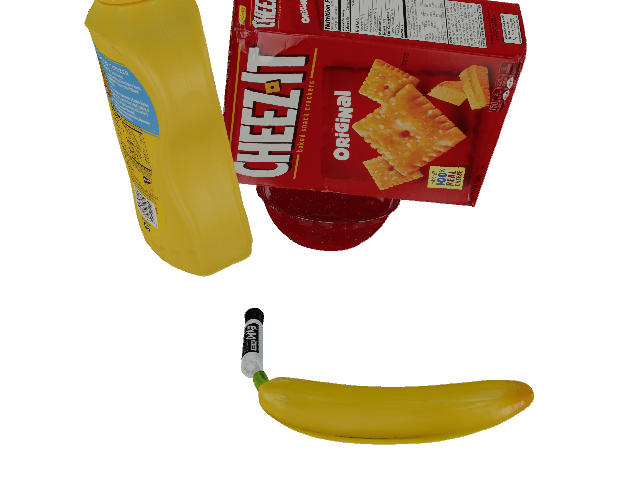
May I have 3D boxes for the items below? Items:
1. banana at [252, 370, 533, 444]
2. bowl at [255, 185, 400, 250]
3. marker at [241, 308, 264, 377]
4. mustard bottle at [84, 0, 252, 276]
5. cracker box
[{"bbox_3d":[0.040,0.108,0.711,0.198,0.037,0.069,3,30,14],"label":"banana"},{"bbox_3d":[0.006,-0.033,1.196,0.162,0.055,0.162,4,27,-2],"label":"bowl"},{"bbox_3d":[-0.061,0.091,0.972,0.020,0.020,0.121,0,18,-2],"label":"marker"},{"bbox_3d":[-0.088,-0.079,0.589,0.058,0.191,0.096,-24,37,-19],"label":"mustard bottle"},{"bbox_3d":[0.033,-0.109,0.822,0.213,0.072,0.164,5,-40,-6],"label":"cracker box"}]
